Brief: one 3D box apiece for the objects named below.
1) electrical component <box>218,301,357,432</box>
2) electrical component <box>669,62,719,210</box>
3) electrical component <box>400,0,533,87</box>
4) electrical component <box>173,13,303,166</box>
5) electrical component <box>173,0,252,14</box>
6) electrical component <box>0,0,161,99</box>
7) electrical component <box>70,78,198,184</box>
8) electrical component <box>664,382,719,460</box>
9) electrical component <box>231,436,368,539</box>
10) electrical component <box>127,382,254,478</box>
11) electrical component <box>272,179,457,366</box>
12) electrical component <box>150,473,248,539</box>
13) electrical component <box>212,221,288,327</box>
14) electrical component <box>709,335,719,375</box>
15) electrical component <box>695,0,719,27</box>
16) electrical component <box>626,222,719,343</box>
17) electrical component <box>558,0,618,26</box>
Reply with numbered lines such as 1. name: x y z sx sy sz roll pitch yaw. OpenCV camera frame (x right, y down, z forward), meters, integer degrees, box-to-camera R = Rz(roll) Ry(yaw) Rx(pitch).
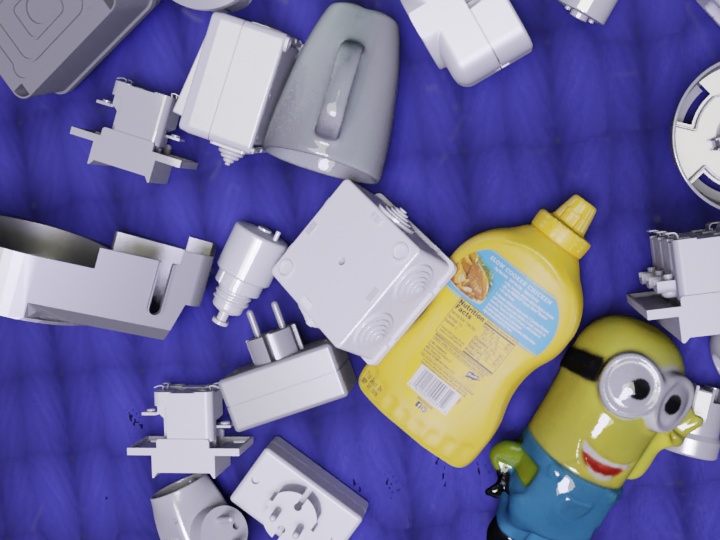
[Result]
1. electrical component: -0.056 0.060 0.746 0.083 0.047 0.075 -19 93 10
2. electrical component: 0.244 -0.085 0.680 0.099 0.064 0.099 1 96 8
3. electrical component: 0.064 -0.170 0.702 0.059 0.054 0.095 -29 91 10
4. electrical component: -0.084 -0.119 0.725 0.061 0.062 0.096 19 99 5
5. electrical component: -0.099 -0.213 0.723 0.080 0.051 0.080 1 96 8
6. electrical component: -0.199 -0.177 0.723 0.113 0.057 0.078 -36 90 28
7. electrical component: -0.153 -0.097 0.747 0.081 0.042 0.063 18 97 5
8. electrical component: 0.222 0.099 0.715 0.040 0.040 0.046 13 92 7
9. electrical component: -0.045 0.165 0.741 0.083 0.076 0.047 36 99 3
10. electrical component: -0.120 0.112 0.764 0.081 0.042 0.063 -1 94 8
11. electrical component: 0.000 0.000 0.712 0.099 0.048 0.099 -50 55 10
12. electrical component: -0.105 0.185 0.756 0.079 0.043 0.077 -21 93 52
13. electrical component: -0.081 0.003 0.747 0.040 0.040 0.078 28 99 5
14. electrical component: 0.264 0.052 0.702 0.062 0.048 0.048 -25 92 2
15. electrical component: 0.256 -0.195 0.674 0.089 0.050 0.055 -42 89 10
16. electrical component: 0.209 0.005 0.665 0.079 0.121 0.063 -7 92 9
17. electrical component: 0.157 -0.192 0.694 0.044 0.044 0.065 30 104 4
